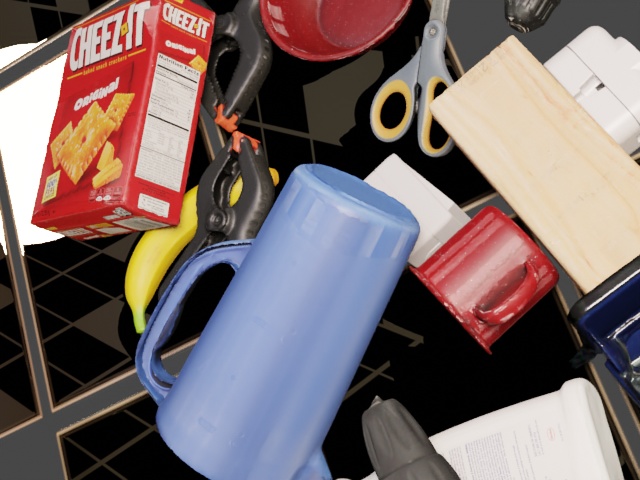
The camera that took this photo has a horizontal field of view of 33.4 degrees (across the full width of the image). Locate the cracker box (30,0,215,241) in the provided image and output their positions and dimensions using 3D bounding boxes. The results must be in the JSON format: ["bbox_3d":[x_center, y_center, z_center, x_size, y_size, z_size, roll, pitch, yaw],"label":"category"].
[{"bbox_3d":[-0.190,-0.115,1.015,0.164,0.072,0.213,-7,70,46],"label":"cracker box"}]

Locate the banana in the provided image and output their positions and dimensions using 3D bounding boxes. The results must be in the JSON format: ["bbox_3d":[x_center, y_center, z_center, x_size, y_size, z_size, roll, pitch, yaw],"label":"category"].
[{"bbox_3d":[-0.122,-0.005,0.996,0.070,0.037,0.198,42,96,14],"label":"banana"}]

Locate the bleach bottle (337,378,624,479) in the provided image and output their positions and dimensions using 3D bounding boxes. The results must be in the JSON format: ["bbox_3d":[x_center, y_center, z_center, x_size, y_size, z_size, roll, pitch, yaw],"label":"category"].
[{"bbox_3d":[0.096,0.187,0.809,0.251,0.068,0.102,-20,67,22],"label":"bleach bottle"}]

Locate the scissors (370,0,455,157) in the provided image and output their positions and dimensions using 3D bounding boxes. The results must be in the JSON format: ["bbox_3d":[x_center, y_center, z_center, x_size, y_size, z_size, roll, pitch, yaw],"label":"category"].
[{"bbox_3d":[0.084,-0.170,0.932,0.096,0.016,0.202,-6,84,33],"label":"scissors"}]

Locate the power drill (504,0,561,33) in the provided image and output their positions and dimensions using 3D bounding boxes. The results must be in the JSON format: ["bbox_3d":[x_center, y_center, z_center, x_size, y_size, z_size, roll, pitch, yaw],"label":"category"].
[{"bbox_3d":[0.161,-0.286,0.934,0.188,0.057,0.184,30,88,29],"label":"power drill"}]

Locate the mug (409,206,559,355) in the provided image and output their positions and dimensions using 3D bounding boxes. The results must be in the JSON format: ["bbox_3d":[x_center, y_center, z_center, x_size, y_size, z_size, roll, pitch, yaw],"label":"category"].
[{"bbox_3d":[0.131,0.030,0.817,0.081,0.117,0.093,-43,104,2],"label":"mug"}]

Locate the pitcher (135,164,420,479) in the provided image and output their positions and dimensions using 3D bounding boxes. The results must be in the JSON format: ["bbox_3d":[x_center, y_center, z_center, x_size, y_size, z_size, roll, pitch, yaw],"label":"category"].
[{"bbox_3d":[-0.031,0.063,0.833,0.243,0.149,0.145,-63,33,13],"label":"pitcher"}]

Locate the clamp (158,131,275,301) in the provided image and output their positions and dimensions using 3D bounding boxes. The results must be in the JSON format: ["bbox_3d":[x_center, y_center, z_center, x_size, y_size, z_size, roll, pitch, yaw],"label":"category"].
[{"bbox_3d":[-0.073,-0.007,0.933,0.120,0.039,0.171,17,91,29],"label":"clamp"}]

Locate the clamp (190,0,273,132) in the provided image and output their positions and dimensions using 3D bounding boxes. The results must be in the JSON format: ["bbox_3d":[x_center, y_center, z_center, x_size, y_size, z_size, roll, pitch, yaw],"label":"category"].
[{"bbox_3d":[-0.098,-0.207,1.046,0.165,0.036,0.210,-1,74,26],"label":"clamp"}]

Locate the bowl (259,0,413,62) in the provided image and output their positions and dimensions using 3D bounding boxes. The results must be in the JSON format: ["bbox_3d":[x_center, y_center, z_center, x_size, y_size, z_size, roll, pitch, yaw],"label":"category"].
[{"bbox_3d":[0.027,-0.228,0.980,0.162,0.055,0.162,-8,70,24],"label":"bowl"}]

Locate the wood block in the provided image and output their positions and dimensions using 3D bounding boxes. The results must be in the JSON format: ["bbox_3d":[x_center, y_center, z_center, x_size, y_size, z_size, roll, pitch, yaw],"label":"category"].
[{"bbox_3d":[0.187,-0.047,0.822,0.090,0.090,0.206,-40,61,9],"label":"wood block"}]
